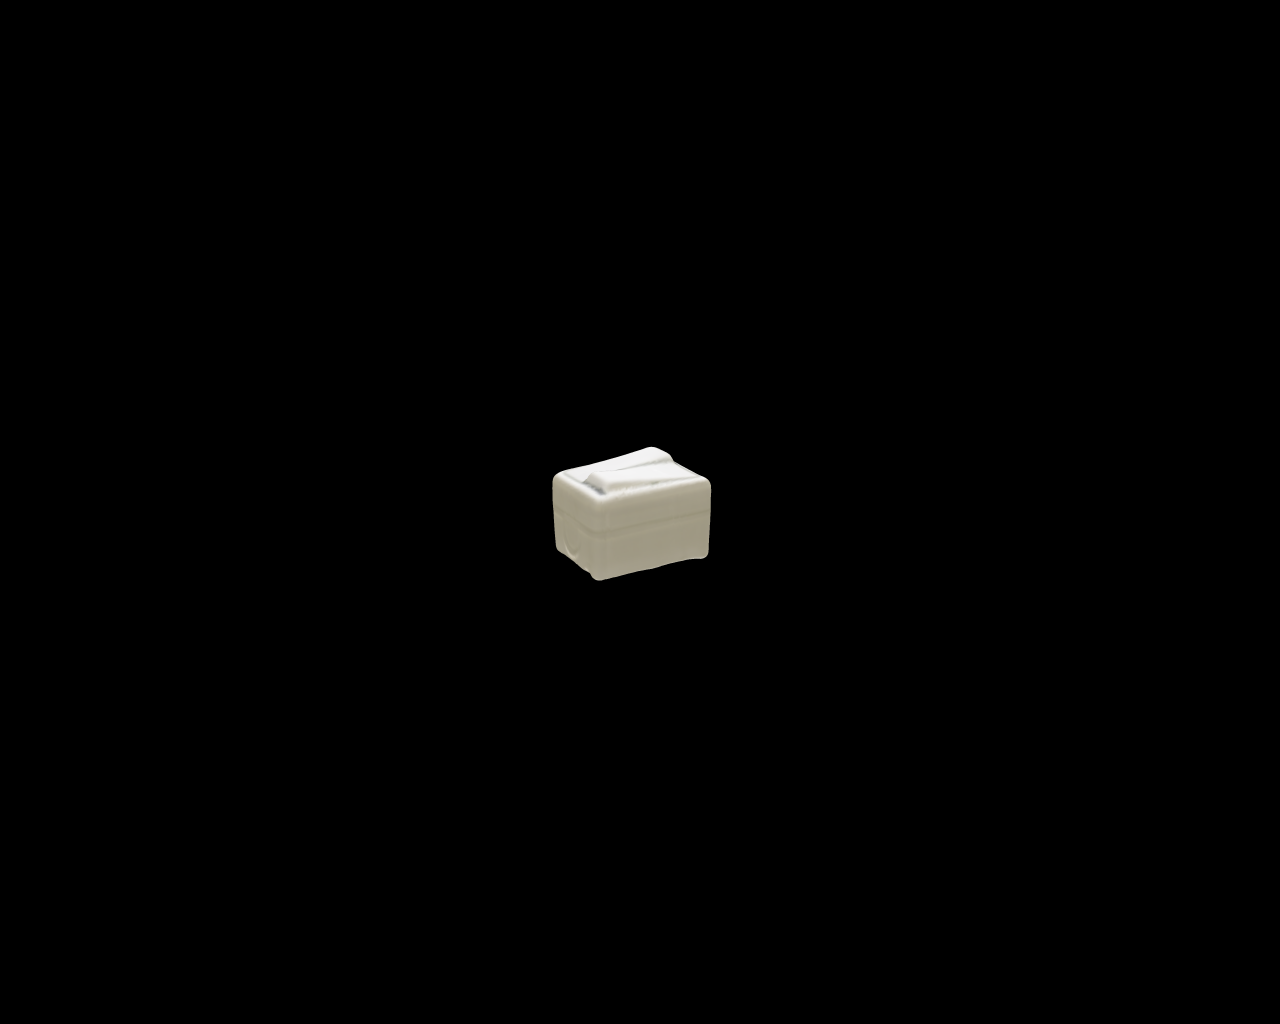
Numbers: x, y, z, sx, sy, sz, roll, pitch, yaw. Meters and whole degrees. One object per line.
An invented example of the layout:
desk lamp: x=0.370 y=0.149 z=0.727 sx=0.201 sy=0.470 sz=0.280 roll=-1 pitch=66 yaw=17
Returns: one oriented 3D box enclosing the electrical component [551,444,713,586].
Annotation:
electrical component: x=0.001 y=-0.003 z=0.650 sx=0.096 sy=0.061 sz=0.062 roll=-11 pitch=23 yaw=-27
